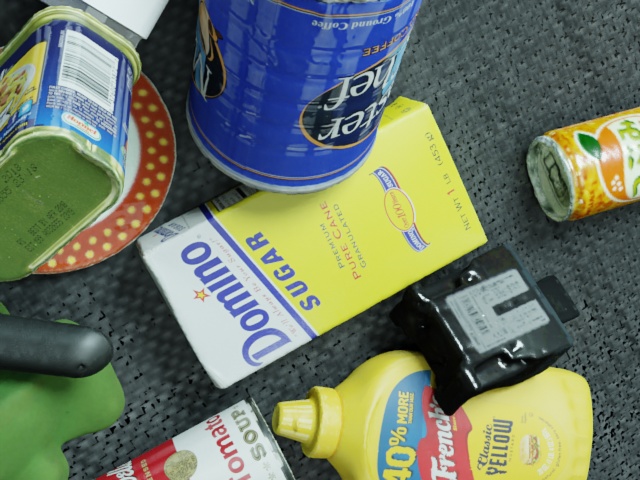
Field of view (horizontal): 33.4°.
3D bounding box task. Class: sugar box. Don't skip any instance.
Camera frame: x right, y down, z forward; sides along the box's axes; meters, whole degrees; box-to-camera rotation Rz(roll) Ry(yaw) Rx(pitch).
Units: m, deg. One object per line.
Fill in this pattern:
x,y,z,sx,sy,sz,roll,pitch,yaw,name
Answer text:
-0.004,0.001,0.599,0.176,0.048,0.093,-30,108,-9,sugar box

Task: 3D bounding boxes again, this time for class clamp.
-0.187,0.029,0.500,0.171,0.120,0.039,-6,123,-12,clamp

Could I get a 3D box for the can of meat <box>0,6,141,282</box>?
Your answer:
-0.129,-0.041,0.479,0.102,0.084,0.057,-36,128,29,can of meat

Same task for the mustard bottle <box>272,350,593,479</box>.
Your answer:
0.065,0.115,0.636,0.191,0.058,0.096,9,89,-16,mustard bottle

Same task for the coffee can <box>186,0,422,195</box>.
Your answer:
-0.008,-0.102,0.509,0.102,0.140,0.103,5,57,-8,coffee can

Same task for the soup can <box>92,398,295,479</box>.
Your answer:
-0.069,0.141,0.599,0.102,0.068,0.068,-27,108,-8,soup can
